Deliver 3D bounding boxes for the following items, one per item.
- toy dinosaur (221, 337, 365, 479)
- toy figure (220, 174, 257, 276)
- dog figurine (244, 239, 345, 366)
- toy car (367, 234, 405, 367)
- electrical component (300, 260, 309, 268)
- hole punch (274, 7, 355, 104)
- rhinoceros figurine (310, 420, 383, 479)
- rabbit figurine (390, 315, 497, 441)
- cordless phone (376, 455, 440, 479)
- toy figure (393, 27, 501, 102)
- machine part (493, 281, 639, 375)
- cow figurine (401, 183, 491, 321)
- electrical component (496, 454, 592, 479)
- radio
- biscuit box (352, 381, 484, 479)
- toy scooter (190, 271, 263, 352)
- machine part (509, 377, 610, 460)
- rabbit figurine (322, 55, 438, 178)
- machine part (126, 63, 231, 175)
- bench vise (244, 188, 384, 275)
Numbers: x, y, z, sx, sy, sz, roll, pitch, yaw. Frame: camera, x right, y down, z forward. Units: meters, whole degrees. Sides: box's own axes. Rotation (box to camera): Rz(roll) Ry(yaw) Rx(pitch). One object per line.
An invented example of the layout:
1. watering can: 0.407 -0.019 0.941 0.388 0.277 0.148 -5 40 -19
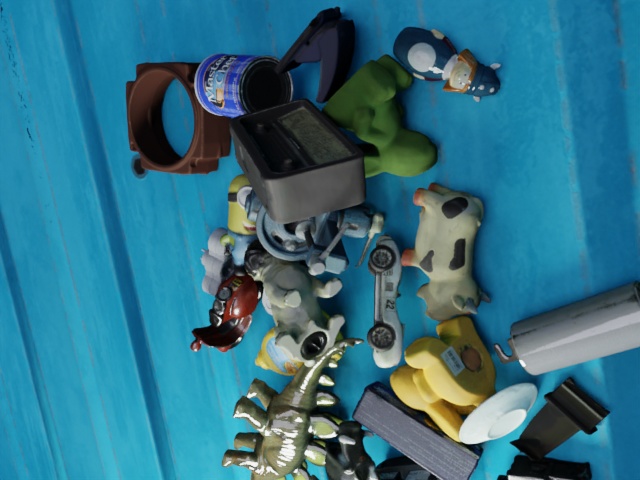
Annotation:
1. toy dinosaur: -0.054 0.329 0.971 0.199 0.105 0.470 21 122 5
2. toy figure: -0.133 -0.030 0.966 0.089 0.082 0.180 23 117 33
3. dog figurine: -0.059 0.098 0.890 0.191 0.121 0.172 31 115 51
4. toy car: 0.100 0.091 0.818 0.056 0.073 0.201 1 77 3
5. electrical component: -0.033 0.006 0.919 0.045 0.078 0.102 -26 92 -4
6. hole punch: 0.010 -0.271 0.791 0.092 0.142 0.115 42 120 -1
7. rhinoceros figurine: 0.046 0.389 0.862 0.112 0.073 0.190 -15 72 41
8. rabbit figurine: 0.184 0.213 0.820 0.162 0.122 0.173 51 137 1
9. cordless phone: 0.178 0.456 0.897 0.147 0.089 0.184 -21 101 34
10. toy figure: 0.173 -0.238 0.736 0.155 0.058 0.064 36 156 19
11. machine part: 0.343 0.118 0.698 0.243 0.079 0.079 -30 85 33
12. cow figurine: 0.188 0.025 0.775 0.127 0.085 0.194 19 109 34
13. electrical component: 0.328 0.381 0.783 0.134 0.058 0.114 -10 94 34
14. radio: -0.038 -0.116 0.741 0.230 0.131 0.073 -125 22 -53
15. biscuit box: 0.152 0.304 0.852 0.203 0.059 0.062 29 96 24
16. toy scooter: -0.181 0.146 1.006 0.075 0.135 0.183 32 116 24
17. machine part: 0.335 0.262 0.762 0.084 0.039 0.138 41 118 12
18. rabbit figurine: 0.088 -0.153 0.776 0.159 0.121 0.170 -38 95 26
19. machine part: -0.268 -0.226 1.002 0.201 0.087 0.201 11 109 30
20. bench vise: 0.002 -0.012 0.784 0.223 0.241 0.128 20 111 -18
